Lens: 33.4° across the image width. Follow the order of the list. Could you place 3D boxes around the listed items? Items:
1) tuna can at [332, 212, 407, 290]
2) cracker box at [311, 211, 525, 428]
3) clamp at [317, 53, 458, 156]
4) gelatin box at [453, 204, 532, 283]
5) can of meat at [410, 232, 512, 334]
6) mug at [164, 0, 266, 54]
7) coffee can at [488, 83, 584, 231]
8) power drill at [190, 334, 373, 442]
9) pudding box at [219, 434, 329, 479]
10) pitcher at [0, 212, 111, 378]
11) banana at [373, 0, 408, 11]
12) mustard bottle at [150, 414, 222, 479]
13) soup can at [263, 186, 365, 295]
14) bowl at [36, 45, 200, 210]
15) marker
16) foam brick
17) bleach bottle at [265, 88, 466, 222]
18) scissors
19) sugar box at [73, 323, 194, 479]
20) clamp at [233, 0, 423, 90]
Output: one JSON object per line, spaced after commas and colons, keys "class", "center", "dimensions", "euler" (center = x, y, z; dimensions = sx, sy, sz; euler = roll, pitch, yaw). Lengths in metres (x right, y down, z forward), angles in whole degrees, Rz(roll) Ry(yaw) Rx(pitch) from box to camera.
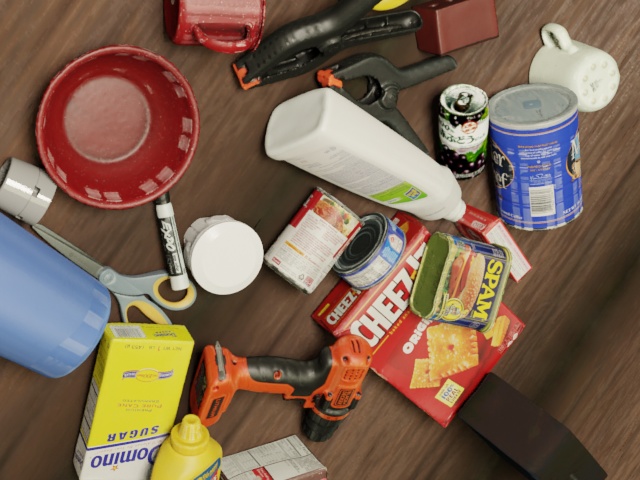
{"class": "tuna can", "center": [0.054, 0.012, 1.195], "dimensions": [0.033, 0.086, 0.086], "euler": [40, 87, -29]}
{"class": "cracker box", "center": [0.122, 0.097, 1.264], "dimensions": [0.213, 0.072, 0.164], "euler": [42, 86, -30]}
{"class": "clamp", "center": [0.072, -0.151, 1.177], "dimensions": [0.171, 0.039, 0.120], "euler": [0, 102, -29]}
{"class": "gelatin box", "center": [0.203, 0.003, 1.271], "dimensions": [0.030, 0.073, 0.089], "euler": [-44, 120, -7]}
{"class": "can of meat", "center": [0.156, 0.046, 1.192], "dimensions": [0.083, 0.058, 0.102], "euler": [13, 96, -26]}
{"class": "mug", "center": [-0.102, -0.221, 1.029], "dimensions": [0.081, 0.117, 0.093], "euler": [-3, 142, -20]}
{"class": "coffee can", "center": [0.249, -0.096, 1.232], "dimensions": [0.102, 0.103, 0.140], "euler": [-24, 124, -17]}
{"class": "power drill", "center": [-0.047, 0.171, 1.193], "dimensions": [0.187, 0.057, 0.185], "euler": [0, 137, -19]}
{"class": "pudding box", "center": [-0.058, 0.272, 1.226], "dimensions": [0.113, 0.090, 0.039], "euler": [-12, 110, -21]}
{"class": "pitcher", "center": [-0.328, 0.038, 1.006], "dimensions": [0.242, 0.149, 0.145], "euler": [37, 74, -34]}
{"class": "banana", "center": [0.102, -0.318, 1.135], "dimensions": [0.069, 0.037, 0.198], "euler": [32, 91, -31]}
{"class": "mustard bottle", "center": [-0.147, 0.266, 1.163], "dimensions": [0.096, 0.058, 0.192], "euler": [-33, 141, -46]}
{"class": "soup can", "center": [-0.008, 0.001, 1.172], "dimensions": [0.068, 0.069, 0.102], "euler": [38, 89, -30]}
{"class": "bowl", "center": [-0.202, -0.114, 1.046], "dimensions": [0.161, 0.055, 0.162], "euler": [-8, 110, -23]}
{"class": "marker", "center": [-0.158, -0.007, 1.115], "dimensions": [0.020, 0.020, 0.121], "euler": [-15, 104, -21]}
{"class": "foam brick", "center": [0.149, -0.241, 1.175], "dimensions": [0.078, 0.053, 0.051], "euler": [-21, 115, -20]}
{"class": "bleach bottle", "center": [0.064, -0.078, 1.174], "dimensions": [0.250, 0.103, 0.068], "euler": [27, 61, -37]}
{"class": "scissors", "center": [-0.204, 0.031, 1.117], "dimensions": [0.096, 0.016, 0.201], "euler": [-39, 120, -11]}
{"class": "sugar box", "center": [-0.200, 0.175, 1.140], "dimensions": [0.093, 0.048, 0.176], "euler": [5, 110, -27]}
{"class": "clamp", "center": [0.010, -0.214, 1.078], "dimensions": [0.210, 0.164, 0.036], "euler": [-23, 77, -2]}
